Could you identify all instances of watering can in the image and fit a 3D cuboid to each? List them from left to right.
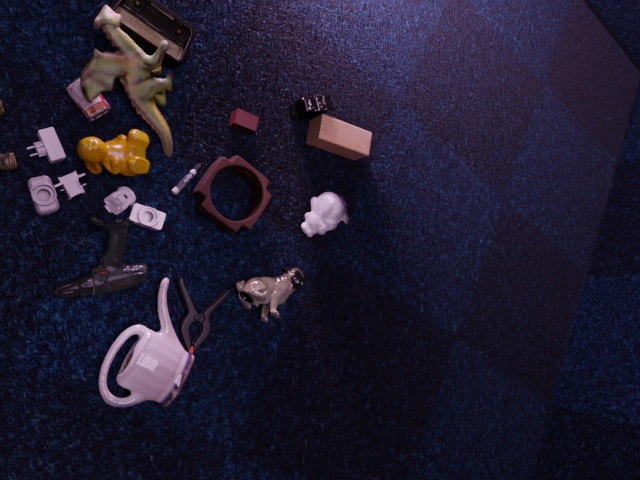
[{"bbox_3d":[-0.438,0.298,1.398,0.222,0.103,0.353,38,68,-24],"label":"watering can"}]

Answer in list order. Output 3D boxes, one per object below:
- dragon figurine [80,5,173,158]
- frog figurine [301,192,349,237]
[{"bbox_3d":[-0.524,-0.419,1.395,0.244,0.122,0.407,-11,103,-37],"label":"dragon figurine"},{"bbox_3d":[0.005,-0.086,1.706,0.160,0.120,0.139,-20,63,-22],"label":"frog figurine"}]
